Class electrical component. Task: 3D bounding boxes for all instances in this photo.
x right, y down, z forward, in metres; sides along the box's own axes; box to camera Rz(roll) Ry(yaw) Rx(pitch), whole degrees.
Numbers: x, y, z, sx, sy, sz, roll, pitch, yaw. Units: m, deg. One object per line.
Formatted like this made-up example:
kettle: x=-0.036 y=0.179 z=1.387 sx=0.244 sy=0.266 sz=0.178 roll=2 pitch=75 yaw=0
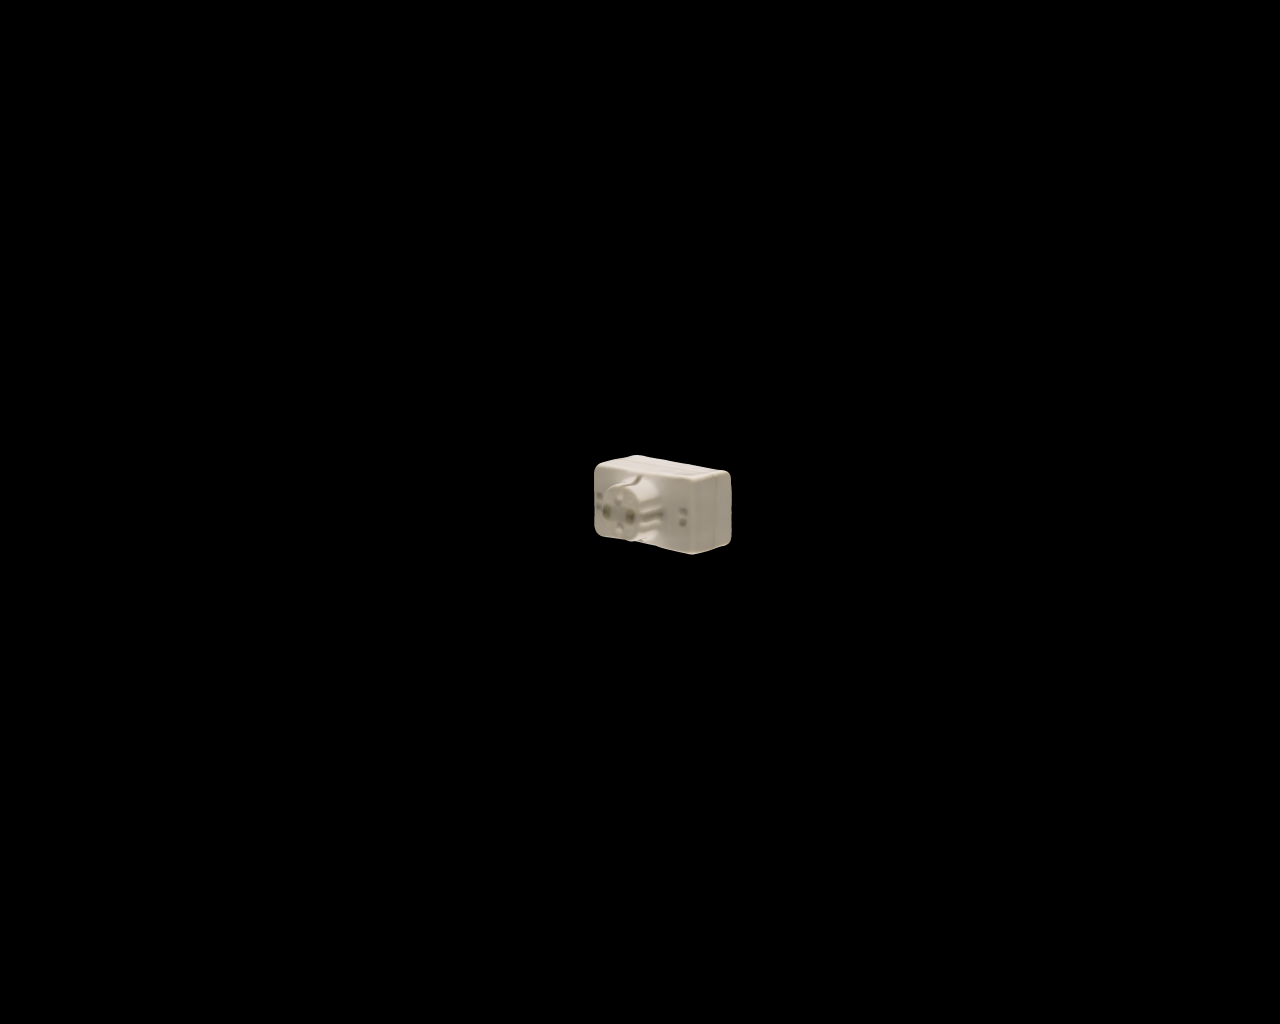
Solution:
electrical component: x=0.001 y=-0.003 z=0.650 sx=0.083 sy=0.047 sz=0.076 roll=11 pitch=17 yaw=42
